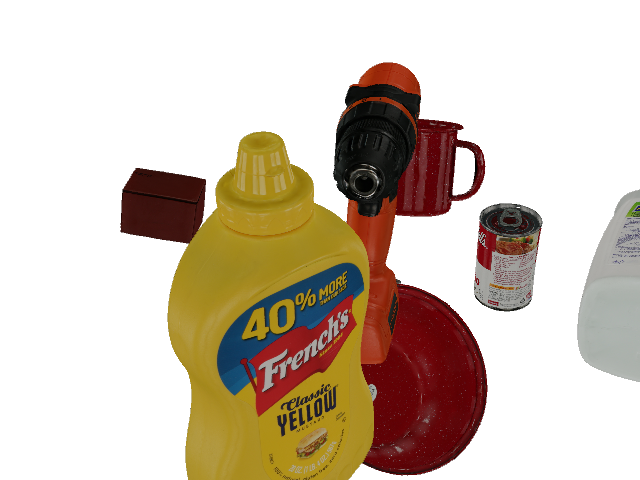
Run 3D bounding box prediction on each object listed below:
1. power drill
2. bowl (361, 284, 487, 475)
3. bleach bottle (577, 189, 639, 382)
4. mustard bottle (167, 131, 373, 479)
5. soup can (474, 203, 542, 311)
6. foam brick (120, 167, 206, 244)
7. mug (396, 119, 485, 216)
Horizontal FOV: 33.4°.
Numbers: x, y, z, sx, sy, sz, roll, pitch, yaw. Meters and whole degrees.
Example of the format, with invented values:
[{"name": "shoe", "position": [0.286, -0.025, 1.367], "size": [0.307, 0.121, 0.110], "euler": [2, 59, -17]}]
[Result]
[{"name": "power drill", "position": [0.033, -0.013, 0.728], "size": [0.057, 0.188, 0.184], "euler": [10, 27, 6]}, {"name": "bowl", "position": [0.050, 0.117, 0.865], "size": [0.162, 0.162, 0.055], "euler": [0, 4, 28]}, {"name": "bleach bottle", "position": [0.236, 0.012, 0.702], "size": [0.103, 0.068, 0.250], "euler": [9, 22, 20]}, {"name": "mustard bottle", "position": [-0.021, 0.039, 0.482], "size": [0.096, 0.192, 0.058], "euler": [-23, 39, -27]}, {"name": "soup can", "position": [0.208, 0.019, 1.187], "size": [0.068, 0.102, 0.068], "euler": [0, 32, 0]}, {"name": "foam brick", "position": [-0.161, -0.036, 1.097], "size": [0.078, 0.051, 0.053], "euler": [10, 31, 3]}, {"name": "mug", "position": [0.094, -0.067, 0.984], "size": [0.117, 0.081, 0.093], "euler": [7, 12, 20]}]
